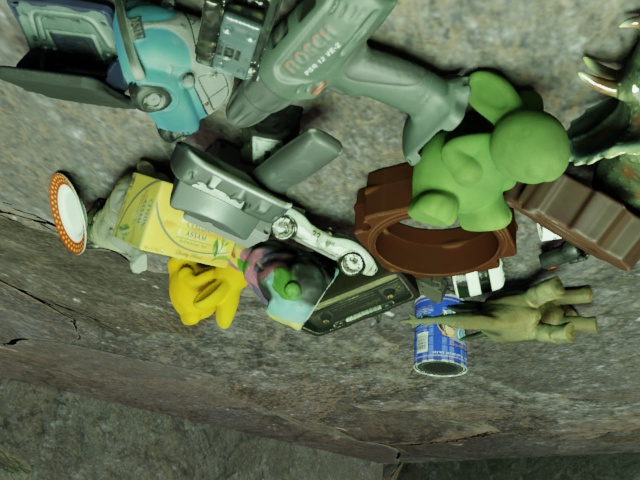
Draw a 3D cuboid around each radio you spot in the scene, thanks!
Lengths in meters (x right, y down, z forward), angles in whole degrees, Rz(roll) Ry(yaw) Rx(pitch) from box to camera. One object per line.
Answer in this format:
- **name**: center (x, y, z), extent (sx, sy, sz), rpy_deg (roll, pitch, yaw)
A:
- **radio**: center (0.051, 0.090, 0.946), extent (0.230, 0.073, 0.131), rpy_deg (-23, 143, 21)

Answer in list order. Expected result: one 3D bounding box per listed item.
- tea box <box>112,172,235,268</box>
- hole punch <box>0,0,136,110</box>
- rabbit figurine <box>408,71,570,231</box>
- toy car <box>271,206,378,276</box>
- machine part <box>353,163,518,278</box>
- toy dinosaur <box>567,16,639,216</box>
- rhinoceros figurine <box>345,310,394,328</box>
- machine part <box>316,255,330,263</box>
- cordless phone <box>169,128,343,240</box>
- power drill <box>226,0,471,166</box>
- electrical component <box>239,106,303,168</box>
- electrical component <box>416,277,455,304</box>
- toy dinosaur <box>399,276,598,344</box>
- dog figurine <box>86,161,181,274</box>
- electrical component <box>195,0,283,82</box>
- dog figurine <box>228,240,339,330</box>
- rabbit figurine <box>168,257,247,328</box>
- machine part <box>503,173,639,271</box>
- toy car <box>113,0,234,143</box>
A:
- **tea box**: center (-0.195, -0.024, 0.768), extent (0.068, 0.098, 0.169), rpy_deg (18, 180, 34)
- **hole punch**: center (-0.261, -0.194, 0.571), extent (0.142, 0.092, 0.116), rpy_deg (4, 180, -1)
- **rabbit figurine**: center (0.191, -0.090, 0.564), extent (0.121, 0.159, 0.170), rpy_deg (16, 166, -24)
- **toy car**: center (-0.002, -0.002, 0.812), extent (0.202, 0.056, 0.073), rpy_deg (27, -176, -4)
- **machine part**: center (0.164, -0.023, 0.762), extent (0.201, 0.087, 0.201), rpy_deg (-10, 145, 28)
- **toy dinosaur**: center (0.377, -0.075, 0.603), extent (0.192, 0.131, 0.404), rpy_deg (11, 164, 30)
- **rhinoceros figurine**: center (0.077, 0.135, 1.073), extent (0.112, 0.073, 0.190), rpy_deg (24, 147, -25)
- **machine part**: center (-0.010, 0.065, 1.007), extent (0.084, 0.039, 0.138), rpy_deg (-3, 148, 6)
- **cordless phone**: center (-0.076, -0.085, 0.607), extent (0.146, 0.089, 0.184), rpy_deg (27, 144, -30)
- **power drill**: center (0.034, -0.158, 0.562), extent (0.207, 0.086, 0.232), rpy_deg (27, 140, -19)
- **electrical component**: center (-0.062, -0.117, 0.681), extent (0.075, 0.048, 0.119), rpy_deg (7, 151, 1)
- **electrical component**: center (0.210, 0.081, 0.983), extent (0.078, 0.045, 0.102), rpy_deg (26, 157, 28)
- **toy dinosaur**: center (0.333, 0.132, 0.925), extent (0.471, 0.105, 0.199), rpy_deg (11, 159, -43)
- **dog figurine**: center (-0.307, -0.051, 0.828), extent (0.191, 0.172, 0.121), rpy_deg (19, -164, 32)
- **electrical component**: center (-0.060, -0.202, 0.443), extent (0.058, 0.134, 0.115), rpy_deg (14, 152, -12)
- **dog figurine**: center (-0.090, 0.039, 0.841), extent (0.219, 0.108, 0.191), rpy_deg (30, -175, 5)
- **rabbit figurine**: center (-0.191, 0.073, 0.972), extent (0.173, 0.162, 0.121), rpy_deg (-29, 125, 21)
- **machine part**: center (0.303, -0.027, 0.637), extent (0.179, 0.056, 0.179), rpy_deg (30, -171, -5)
- **toy car**: center (-0.140, -0.172, 0.552), extent (0.103, 0.109, 0.161), rpy_deg (-16, 162, -1)
